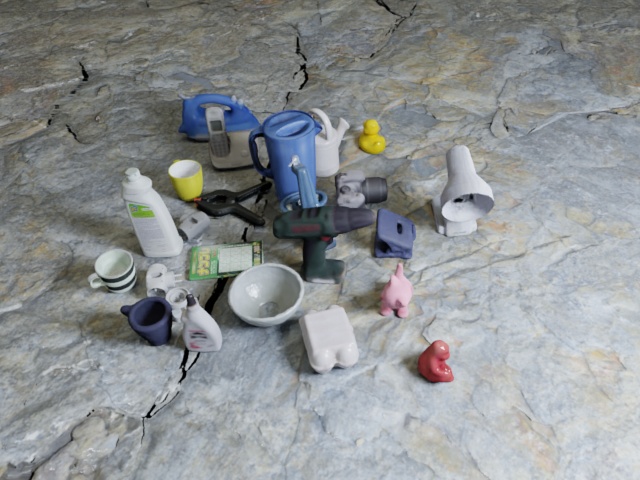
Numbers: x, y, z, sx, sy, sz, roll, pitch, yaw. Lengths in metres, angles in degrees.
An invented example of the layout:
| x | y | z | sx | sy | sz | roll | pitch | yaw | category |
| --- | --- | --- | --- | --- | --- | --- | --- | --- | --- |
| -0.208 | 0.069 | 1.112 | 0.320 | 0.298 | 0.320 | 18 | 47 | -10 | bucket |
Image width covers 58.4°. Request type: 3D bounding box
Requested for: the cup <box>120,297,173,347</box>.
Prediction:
| x | y | z | sx | sy | sz | roll | pitch | yaw | category |
| --- | --- | --- | --- | --- | --- | --- | --- | --- | --- |
| -0.366 | 0.181 | 1.227 | 0.117 | 0.095 | 0.092 | 10 | 46 | 13 | cup |

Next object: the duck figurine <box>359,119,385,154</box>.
| x | y | z | sx | sy | sz | roll | pitch | yaw | category |
| --- | --- | --- | --- | --- | --- | --- | --- | --- | --- |
| 0.154 | -0.312 | 1.692 | 0.077 | 0.086 | 0.104 | -16 | 46 | -12 | duck figurine |

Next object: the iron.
| x | y | z | sx | sy | sz | roll | pitch | yaw | category |
| --- | --- | --- | --- | --- | --- | --- | --- | --- | --- |
| -0.311 | -0.395 | 1.768 | 0.258 | 0.142 | 0.118 | -2 | 45 | 2 | iron |

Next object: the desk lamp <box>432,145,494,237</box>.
| x | y | z | sx | sy | sz | roll | pitch | yaw | category |
| --- | --- | --- | --- | --- | --- | --- | --- | --- | --- |
| 0.334 | -0.106 | 1.382 | 0.118 | 0.214 | 0.203 | -4 | 45 | 1 | desk lamp |

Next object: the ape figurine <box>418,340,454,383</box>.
| x | y | z | sx | sy | sz | roll | pitch | yaw | category |
| --- | --- | --- | --- | --- | --- | --- | --- | --- | --- |
| 0.234 | 0.234 | 1.134 | 0.076 | 0.092 | 0.078 | 10 | 47 | 14 | ape figurine |

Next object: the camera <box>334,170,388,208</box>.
| x | y | z | sx | sy | sz | roll | pitch | yaw | category |
| --- | --- | --- | --- | --- | --- | --- | --- | --- | --- |
| 0.108 | -0.125 | 1.497 | 0.137 | 0.101 | 0.143 | -4 | 45 | 0 | camera |

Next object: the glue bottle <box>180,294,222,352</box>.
| x | y | z | sx | sy | sz | roll | pitch | yaw | category |
| --- | --- | --- | --- | --- | --- | --- | --- | --- | --- |
| -0.252 | 0.168 | 1.176 | 0.078 | 0.173 | 0.037 | -3 | 45 | 2 | glue bottle |

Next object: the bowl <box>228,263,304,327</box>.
| x | y | z | sx | sy | sz | roll | pitch | yaw | category |
| --- | --- | --- | --- | --- | --- | --- | --- | --- | --- |
| -0.116 | 0.134 | 1.271 | 0.167 | 0.075 | 0.167 | -2 | 45 | 2 | bowl |

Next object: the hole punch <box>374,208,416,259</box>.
| x | y | z | sx | sy | sz | roll | pitch | yaw | category |
| --- | --- | --- | --- | --- | --- | --- | --- | --- | --- |
| 0.183 | -0.018 | 1.391 | 0.101 | 0.091 | 0.108 | 2 | 45 | 6 | hole punch |

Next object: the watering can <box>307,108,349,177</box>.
| x | y | z | sx | sy | sz | roll | pitch | yaw | category |
| --- | --- | --- | --- | --- | --- | --- | --- | --- | --- |
| 0.005 | -0.284 | 1.597 | 0.100 | 0.194 | 0.173 | 20 | 50 | 22 | watering can |

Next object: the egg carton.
| x | y | z | sx | sy | sz | roll | pitch | yaw | category |
| --- | --- | --- | --- | --- | --- | --- | --- | --- | --- |
| 0.019 | 0.205 | 1.194 | 0.107 | 0.069 | 0.150 | -12 | 45 | -8 | egg carton |

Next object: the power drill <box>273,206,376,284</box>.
| x | y | z | sx | sy | sz | roll | pitch | yaw | category |
| --- | --- | --- | --- | --- | --- | --- | --- | --- | --- |
| 0.012 | 0.005 | 1.297 | 0.229 | 0.209 | 0.075 | 3 | 45 | 7 | power drill |

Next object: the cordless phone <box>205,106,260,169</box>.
| x | y | z | sx | sy | sz | roll | pitch | yaw | category |
| --- | --- | --- | --- | --- | --- | --- | --- | --- | --- |
| -0.252 | -0.299 | 1.636 | 0.147 | 0.185 | 0.094 | -9 | 45 | -4 | cordless phone |

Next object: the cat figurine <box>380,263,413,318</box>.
| x | y | z | sx | sy | sz | roll | pitch | yaw | category |
| --- | --- | --- | --- | --- | --- | --- | --- | --- | --- |
| 0.168 | 0.108 | 1.247 | 0.067 | 0.118 | 0.128 | 6 | 46 | 11 | cat figurine |

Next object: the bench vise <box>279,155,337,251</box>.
| x | y | z | sx | sy | sz | roll | pitch | yaw | category |
| --- | --- | --- | --- | --- | --- | --- | --- | --- | --- |
| -0.016 | -0.089 | 1.385 | 0.206 | 0.220 | 0.122 | 32 | 55 | 31 | bench vise |
